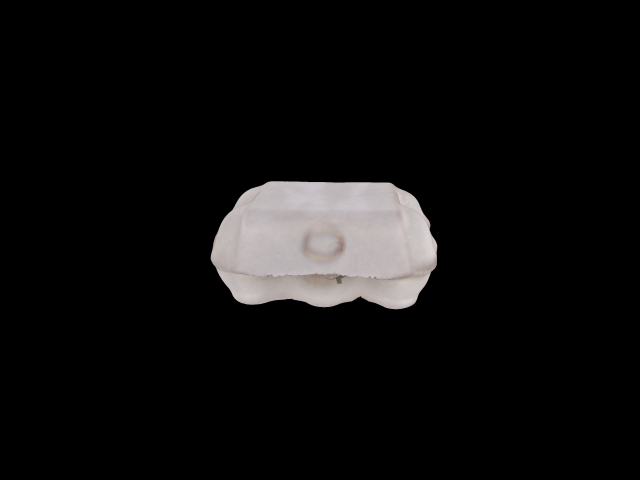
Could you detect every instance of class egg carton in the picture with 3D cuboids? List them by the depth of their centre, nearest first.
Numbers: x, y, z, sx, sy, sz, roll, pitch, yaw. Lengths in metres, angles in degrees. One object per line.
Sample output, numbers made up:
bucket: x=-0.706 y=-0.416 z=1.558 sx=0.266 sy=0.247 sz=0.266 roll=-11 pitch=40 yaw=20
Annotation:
egg carton: x=0.004 y=0.001 z=0.400 sx=0.150 sy=0.069 sz=0.107 roll=1 pitch=19 yaw=3
